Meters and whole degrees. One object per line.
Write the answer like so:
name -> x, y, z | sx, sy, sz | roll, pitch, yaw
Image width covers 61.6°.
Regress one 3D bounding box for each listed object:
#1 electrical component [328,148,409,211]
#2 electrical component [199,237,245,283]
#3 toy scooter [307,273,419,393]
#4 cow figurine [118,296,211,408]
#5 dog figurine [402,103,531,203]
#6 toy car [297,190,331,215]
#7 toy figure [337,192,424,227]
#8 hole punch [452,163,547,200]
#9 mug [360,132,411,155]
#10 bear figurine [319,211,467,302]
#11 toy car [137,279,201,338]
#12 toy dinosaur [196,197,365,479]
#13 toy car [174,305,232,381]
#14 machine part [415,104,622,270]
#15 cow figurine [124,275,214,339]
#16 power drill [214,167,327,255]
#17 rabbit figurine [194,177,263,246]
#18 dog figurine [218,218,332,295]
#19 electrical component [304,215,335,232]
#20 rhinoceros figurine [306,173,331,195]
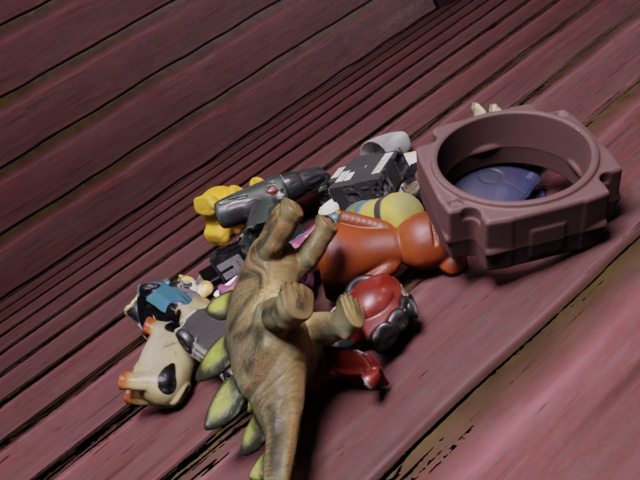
electrical component -> 0.081, -0.107, 0.969 | 0.134, 0.058, 0.115 | -7, 31, 39
electrical component -> -0.194, 0.053, 1.101 | 0.119, 0.074, 0.048 | -26, 20, 3
toy scooter -> 0.051, 0.112, 0.613 | 0.184, 0.075, 0.135 | -43, 23, -20
cow figurine -> -0.210, 0.165, 0.826 | 0.127, 0.085, 0.195 | 13, 44, 1
dog figurine -> 0.235, -0.108, 0.857 | 0.190, 0.121, 0.172 | -45, 16, 5
toy car -> -0.013, -0.082, 1.186 | 0.202, 0.053, 0.089 | -11, 9, 40
toy figure -> 0.091, -0.030, 0.863 | 0.082, 0.089, 0.180 | -48, 27, -20
hole punch -> 0.234, -0.064, 0.745 | 0.142, 0.092, 0.116 | -39, 25, -29
mug -> 0.146, -0.197, 1.201 | 0.107, 0.080, 0.110 | -32, 11, -34
bear figurine -> 0.094, 0.012, 0.744 | 0.196, 0.120, 0.132 | -11, -12, 0
toy car -> -0.260, 0.130, 0.979 | 0.162, 0.109, 0.103 | 16, 24, 39
toy dinosaur -> -0.050, 0.112, 0.579 | 0.198, 0.105, 0.472 | -47, 28, 30
toy car -> -0.127, 0.149, 0.740 | 0.202, 0.056, 0.073 | 23, 53, 41
machine part -> 0.228, -0.072, 0.643 | 0.201, 0.087, 0.202 | -14, 41, 2
cow figurine -> -0.299, 0.117, 1.070 | 0.167, 0.098, 0.068 | -39, 15, -18
power drill -> -0.081, -0.058, 0.996 | 0.232, 0.085, 0.207 | -17, 38, -1
rabbit figurine -> -0.156, -0.065, 1.154 | 0.173, 0.121, 0.162 | -3, 22, 27
dog figurine -> -0.036, 0.057, 0.825 | 0.219, 0.108, 0.192 | -38, 20, -23
electrical component -> -0.002, -0.004, 0.973 | 0.045, 0.078, 0.102 | 0, 21, -14
rhinoceros figurine -> -0.062, -0.123, 1.323 | 0.190, 0.073, 0.112 | -20, 24, 28
